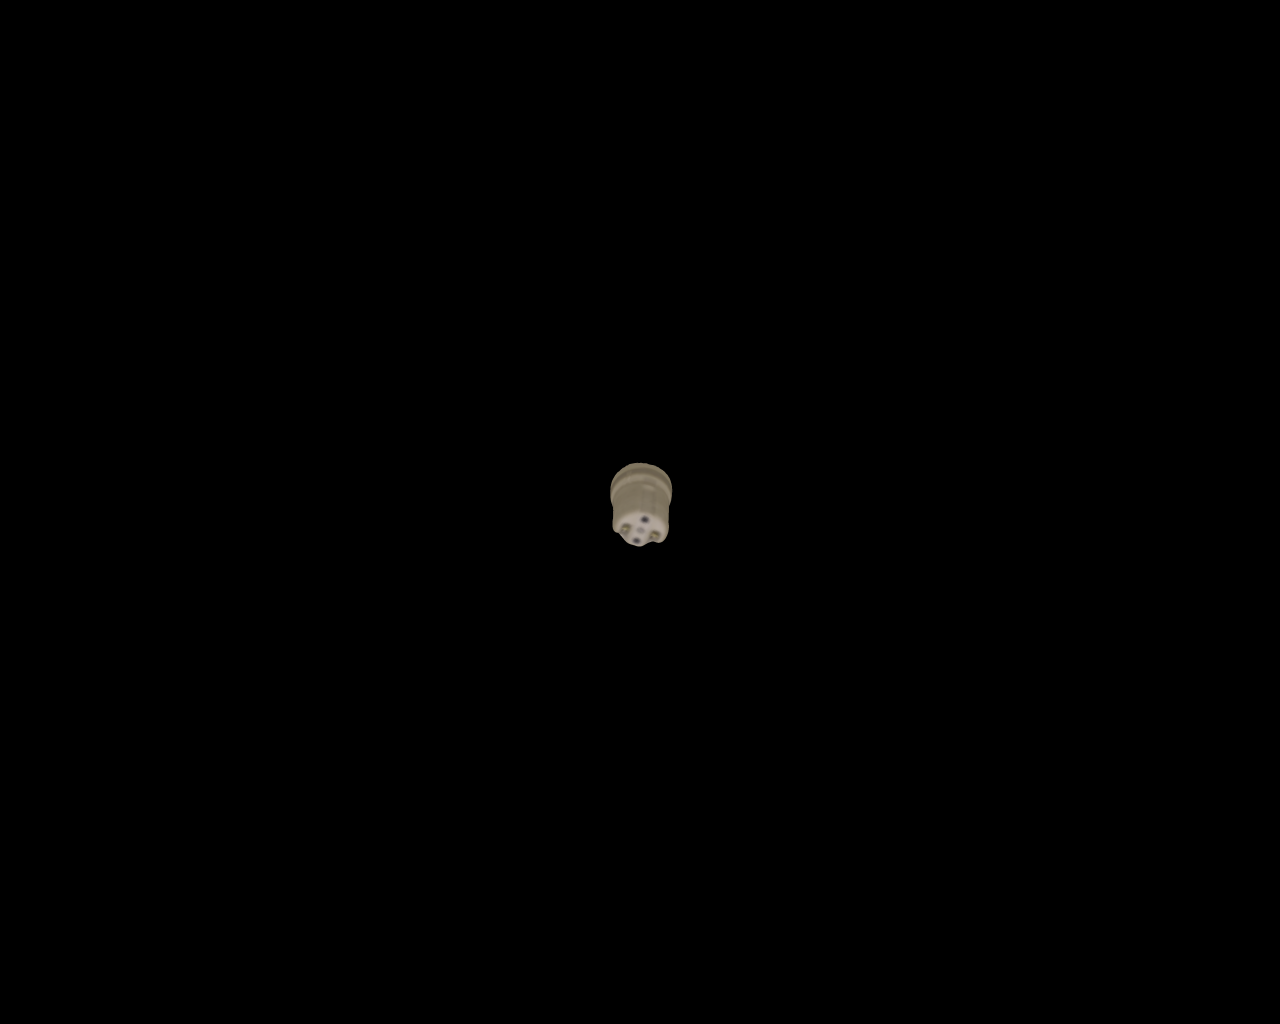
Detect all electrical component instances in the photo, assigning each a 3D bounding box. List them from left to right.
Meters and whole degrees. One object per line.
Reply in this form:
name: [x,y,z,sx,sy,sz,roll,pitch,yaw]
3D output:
electrical component: [0.001,-0.003,0.650,0.040,0.040,0.046,0,37,0]
